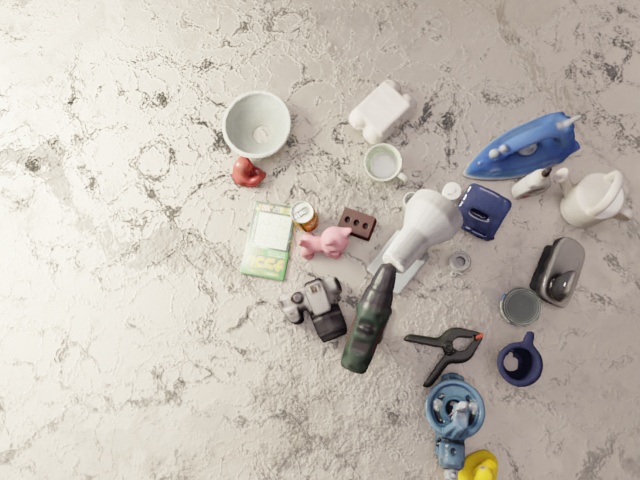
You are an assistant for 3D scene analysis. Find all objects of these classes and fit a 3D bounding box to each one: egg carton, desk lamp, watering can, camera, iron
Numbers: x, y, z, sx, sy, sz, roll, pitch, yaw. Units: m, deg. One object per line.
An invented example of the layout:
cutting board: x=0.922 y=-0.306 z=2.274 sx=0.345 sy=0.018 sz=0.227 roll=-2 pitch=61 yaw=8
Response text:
egg carton: x=0.148 y=-0.300 z=1.346 sx=0.150 sy=0.069 sz=0.107 roll=-45 pitch=79 yaw=-2
desk lamp: x=0.198 y=0.008 z=1.220 sx=0.118 sy=0.213 sz=0.203 roll=38 pitch=87 yaw=11
watering can: x=0.575 y=-0.091 z=1.203 sx=0.172 sy=0.194 sz=0.101 roll=8 pitch=82 yaw=8
camera: x=-0.007 y=0.162 z=1.276 sx=0.143 sy=0.101 sz=0.137 roll=-22 pitch=79 yaw=3
iron: x=0.445 y=-0.207 z=1.262 sx=0.258 sy=0.141 sz=0.118 roll=-22 pitch=79 yaw=3

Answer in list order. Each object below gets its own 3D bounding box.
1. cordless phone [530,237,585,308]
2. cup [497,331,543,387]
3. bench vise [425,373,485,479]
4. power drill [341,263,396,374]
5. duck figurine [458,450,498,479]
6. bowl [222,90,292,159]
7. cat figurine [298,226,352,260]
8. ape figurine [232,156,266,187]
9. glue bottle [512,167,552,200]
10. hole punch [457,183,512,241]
cordless phone: x=0.515 y=0.062 z=1.191 sx=0.094 sy=0.185 sz=0.148 roll=19 pitch=84 yaw=9
cup: x=0.421 y=0.250 z=1.218 sx=0.091 sy=0.095 sz=0.118 roll=20 pitch=84 yaw=9
bench vise: x=0.283 y=0.380 z=1.150 sx=0.121 sy=0.220 sz=0.207 roll=-14 pitch=80 yaw=4
power drill: x=0.108 y=0.165 z=1.208 sx=0.075 sy=0.208 sz=0.230 roll=19 pitch=84 yaw=9
duck figurine: x=0.334 y=0.495 z=1.195 sx=0.077 sy=0.086 sz=0.104 roll=37 pitch=87 yaw=11
bowl: x=-0.144 y=-0.266 z=1.370 sx=0.167 sy=0.075 sz=0.167 roll=-1 pitch=81 yaw=6
cat figurine: x=0.012 y=0.005 z=1.290 sx=0.127 sy=0.118 sz=0.067 roll=-3 pitch=81 yaw=6
ape figurine: x=-0.176 y=-0.166 z=1.350 sx=0.076 sy=0.092 sz=0.078 roll=-17 pitch=80 yaw=4
glue bottle: x=0.467 y=-0.127 z=1.231 sx=0.078 sy=0.173 sz=0.037 roll=-19 pitch=79 yaw=4
hole punch: x=0.359 y=-0.060 z=1.275 sx=0.108 sy=0.091 sz=0.101 roll=28 pitch=85 yaw=10
